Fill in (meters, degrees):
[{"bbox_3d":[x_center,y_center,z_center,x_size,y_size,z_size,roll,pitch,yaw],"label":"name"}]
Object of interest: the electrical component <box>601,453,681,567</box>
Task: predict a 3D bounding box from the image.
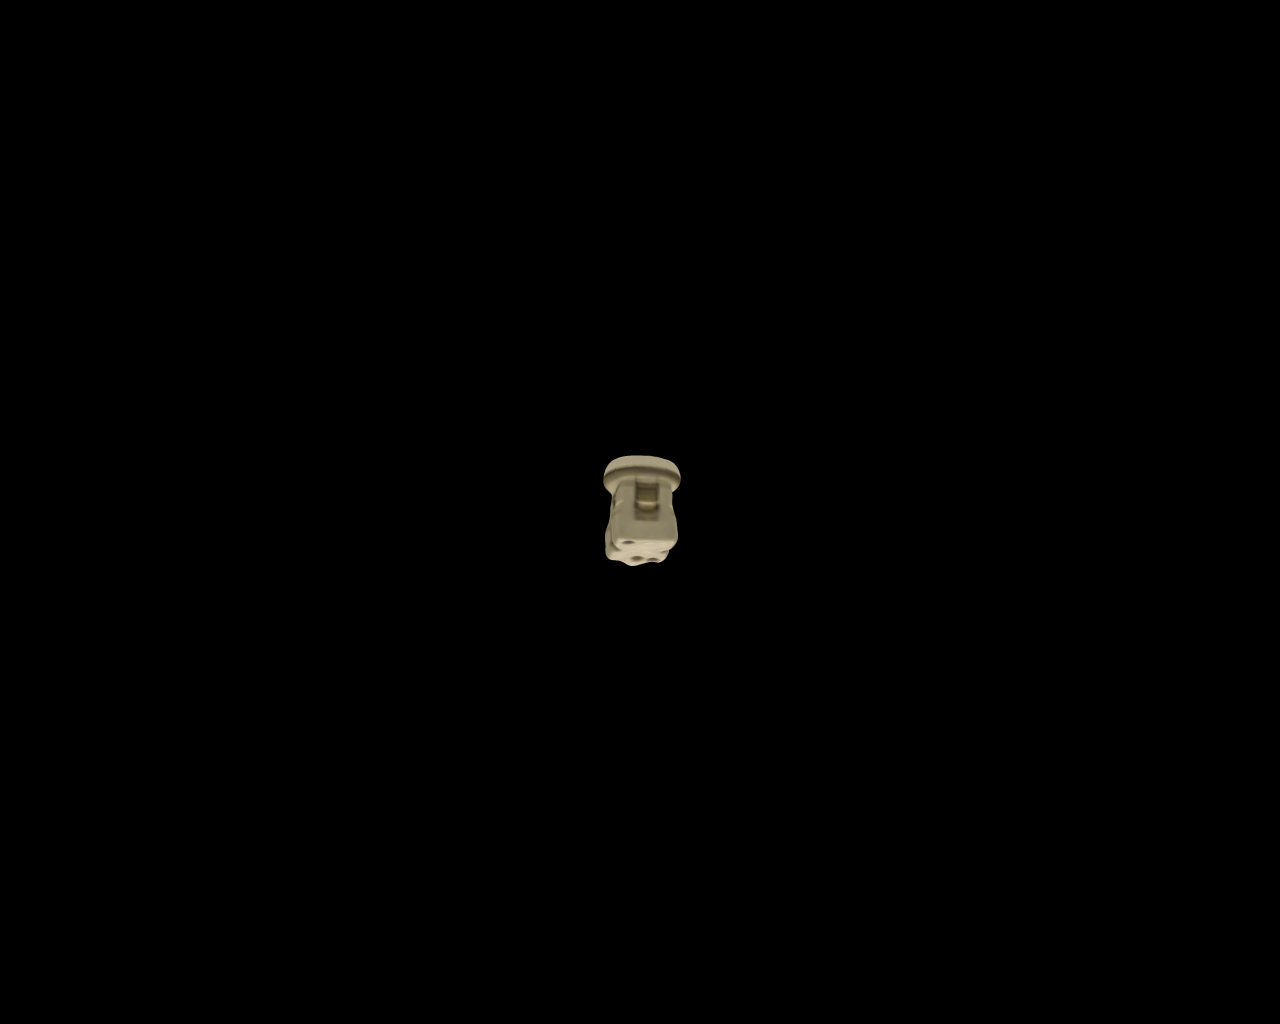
[{"bbox_3d":[0.001,-0.003,0.650,0.048,0.055,0.066,4,-20,-11],"label":"electrical component"}]
